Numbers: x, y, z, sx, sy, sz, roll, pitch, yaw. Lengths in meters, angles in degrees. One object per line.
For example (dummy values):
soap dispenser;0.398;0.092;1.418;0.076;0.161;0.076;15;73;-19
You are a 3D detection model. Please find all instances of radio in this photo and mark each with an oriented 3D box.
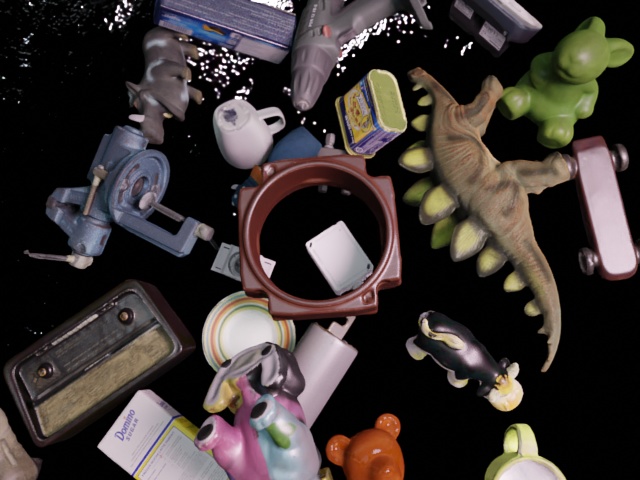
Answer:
radio;-0.303;0.163;0.741;0.230;0.073;0.131;-34;78;-4

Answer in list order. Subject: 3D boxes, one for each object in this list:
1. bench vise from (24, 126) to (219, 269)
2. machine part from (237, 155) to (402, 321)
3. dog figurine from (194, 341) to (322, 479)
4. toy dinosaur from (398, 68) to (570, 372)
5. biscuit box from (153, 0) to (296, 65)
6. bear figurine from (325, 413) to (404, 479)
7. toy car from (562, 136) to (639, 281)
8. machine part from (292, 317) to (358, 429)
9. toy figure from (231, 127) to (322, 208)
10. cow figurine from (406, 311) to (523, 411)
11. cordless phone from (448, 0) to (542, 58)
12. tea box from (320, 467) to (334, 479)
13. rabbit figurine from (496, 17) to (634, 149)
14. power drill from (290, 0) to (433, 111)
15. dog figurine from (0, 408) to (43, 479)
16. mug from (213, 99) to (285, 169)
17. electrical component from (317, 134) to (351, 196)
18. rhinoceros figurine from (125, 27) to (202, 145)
bench vise;-0.265;-0.036;0.763;0.241;0.128;0.223;26;83;13
machine part;-0.001;-0.002;0.687;0.202;0.087;0.201;-4;77;1
dog figurine;-0.038;0.249;0.617;0.108;0.192;0.219;-26;111;13
toy dinosaur;0.229;-0.062;0.745;0.199;0.105;0.471;-30;68;5
biscuit box;-0.141;-0.329;0.803;0.202;0.059;0.062;11;78;-23
bear figurine;0.092;0.324;0.656;0.120;0.132;0.196;-14;82;-16
toy car;0.394;-0.044;0.751;0.089;0.053;0.202;-12;81;11
machine part;-0.025;0.198;0.714;0.079;0.079;0.243;32;81;10
toy figure;-0.065;-0.098;0.788;0.154;0.064;0.057;-44;112;4
cow figurine;0.197;0.156;0.698;0.167;0.098;0.068;34;76;10
cordless phone;0.302;-0.385;0.819;0.184;0.088;0.147;-42;78;-10
tea box;-0.007;0.390;0.675;0.098;0.068;0.169;-17;78;1
rabbit figurine;0.349;-0.224;0.732;0.159;0.170;0.121;-40;79;-4
power drill;0.053;-0.299;0.772;0.207;0.086;0.232;-21;50;30
dog figurine;-0.464;0.258;0.687;0.191;0.172;0.121;42;94;18
mug;-0.105;-0.161;0.782;0.110;0.107;0.081;-19;79;1
electrical component;0.026;-0.114;0.806;0.063;0.021;0.094;6;77;5
rhinoceros figurine;-0.244;-0.241;0.826;0.112;0.073;0.190;0;77;3
